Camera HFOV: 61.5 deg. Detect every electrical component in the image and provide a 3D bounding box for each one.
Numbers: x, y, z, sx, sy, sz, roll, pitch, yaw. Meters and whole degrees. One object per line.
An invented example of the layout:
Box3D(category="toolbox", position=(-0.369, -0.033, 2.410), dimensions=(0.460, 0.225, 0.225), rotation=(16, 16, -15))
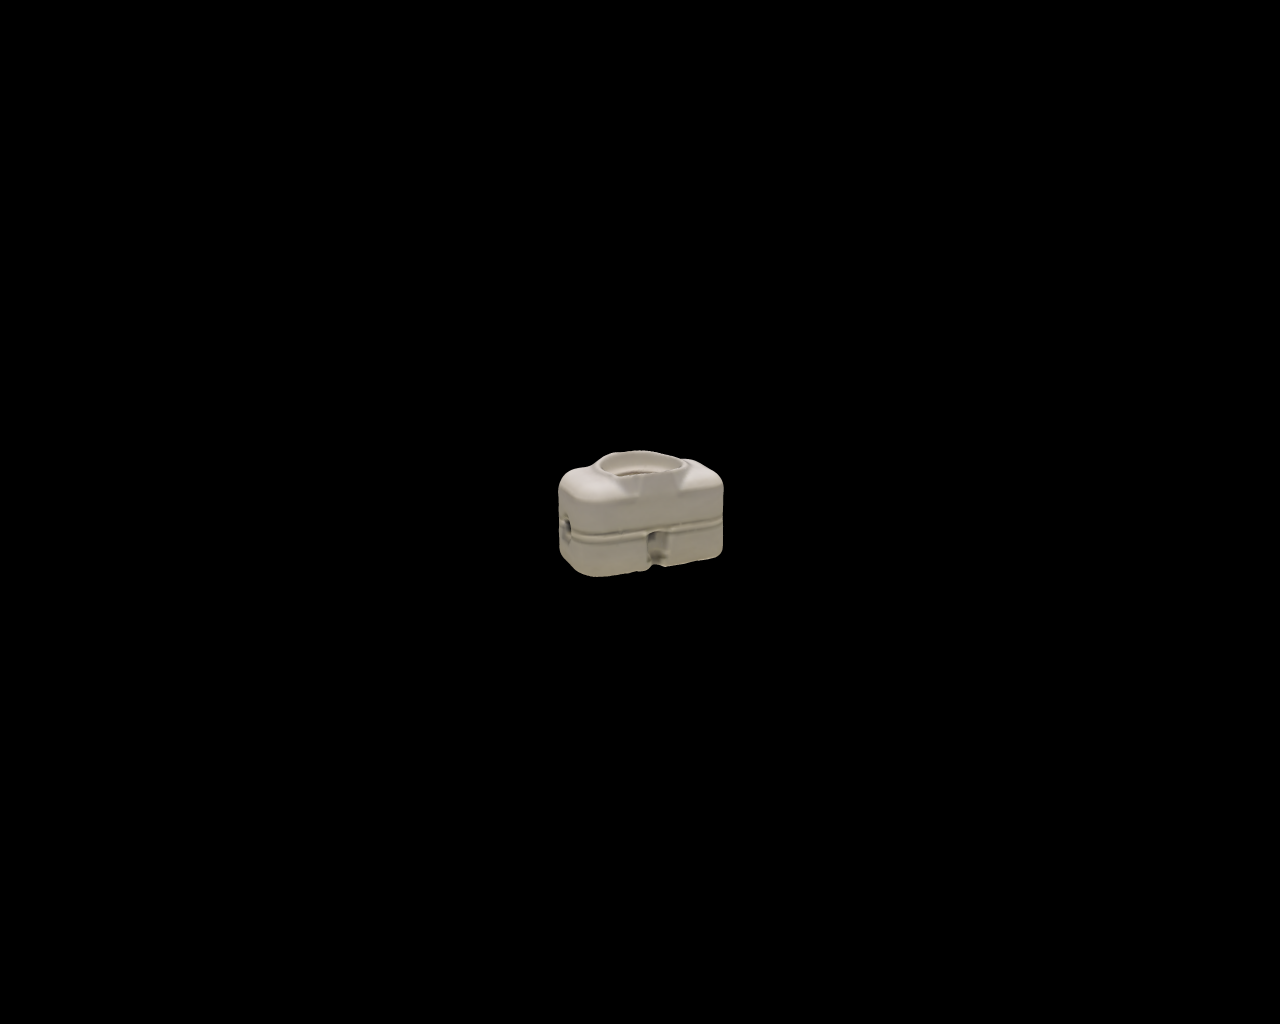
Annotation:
Box3D(category="electrical component", position=(0.001, -0.003, 0.650), dimensions=(0.095, 0.059, 0.054), rotation=(-7, 20, -20))
